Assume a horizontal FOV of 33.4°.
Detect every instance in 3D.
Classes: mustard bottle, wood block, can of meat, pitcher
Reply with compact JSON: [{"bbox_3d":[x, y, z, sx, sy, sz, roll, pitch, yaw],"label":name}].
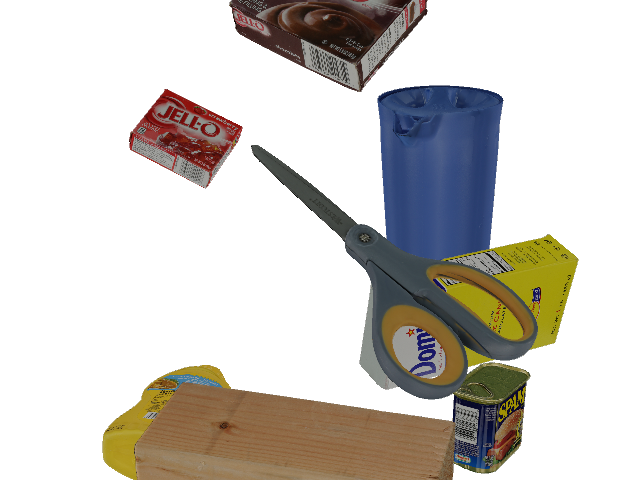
[{"bbox_3d":[-0.138,0.174,1.074,0.096,0.058,0.191,7,20,12],"label":"mustard bottle"},{"bbox_3d":[-0.015,0.171,0.751,0.206,0.090,0.090,6,25,15],"label":"wood block"},{"bbox_3d":[0.177,0.185,1.119,0.058,0.084,0.101,11,18,31],"label":"can of meat"},{"bbox_3d":[0.136,-0.048,1.182,0.149,0.243,0.145,-6,21,-10],"label":"pitcher"}]

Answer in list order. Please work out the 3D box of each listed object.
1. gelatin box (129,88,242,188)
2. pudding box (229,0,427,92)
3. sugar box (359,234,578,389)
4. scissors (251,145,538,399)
[{"bbox_3d":[-0.133,-0.102,1.052,0.089,0.073,0.030,28,-40,2],"label":"gelatin box"},{"bbox_3d":[0.007,-0.166,0.760,0.114,0.090,0.039,31,-22,19],"label":"pudding box"},{"bbox_3d":[0.121,0.058,0.869,0.175,0.093,0.048,-14,37,-27],"label":"sugar box"},{"bbox_3d":[0.020,0.017,0.582,0.202,0.016,0.096,28,52,17],"label":"scissors"}]
